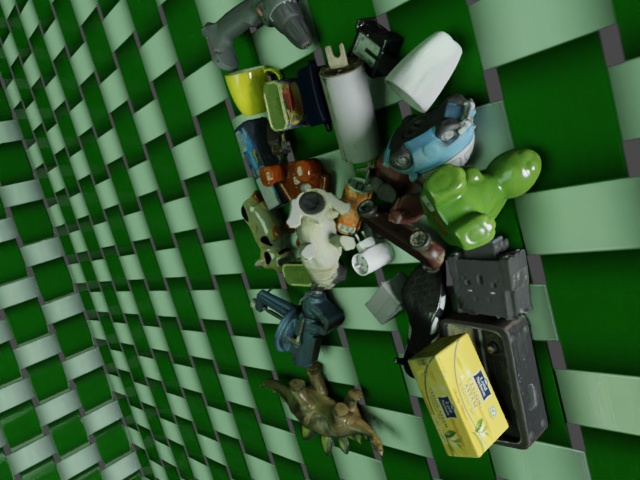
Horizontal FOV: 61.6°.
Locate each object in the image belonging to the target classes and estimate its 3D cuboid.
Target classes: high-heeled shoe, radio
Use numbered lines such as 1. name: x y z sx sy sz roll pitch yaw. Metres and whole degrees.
1. high-heeled shoe: 0.210 0.144 0.998 0.086 0.145 0.248 27 97 42
2. radio: 0.296 0.231 0.912 0.131 0.073 0.229 -3 106 49

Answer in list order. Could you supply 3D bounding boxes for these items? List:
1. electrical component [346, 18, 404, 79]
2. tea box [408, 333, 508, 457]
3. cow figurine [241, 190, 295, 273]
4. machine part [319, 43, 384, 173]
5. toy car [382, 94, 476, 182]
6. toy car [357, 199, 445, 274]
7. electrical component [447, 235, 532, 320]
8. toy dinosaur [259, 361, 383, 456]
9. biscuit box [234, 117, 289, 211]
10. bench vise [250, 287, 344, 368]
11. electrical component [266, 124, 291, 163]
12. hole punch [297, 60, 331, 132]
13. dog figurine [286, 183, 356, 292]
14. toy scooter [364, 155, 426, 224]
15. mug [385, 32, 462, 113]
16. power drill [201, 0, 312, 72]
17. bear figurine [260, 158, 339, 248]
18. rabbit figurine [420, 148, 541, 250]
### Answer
1. electrical component: 0.103 -0.311 0.896 0.119 0.048 0.074 43 135 26
2. tea box: 0.224 0.249 0.870 0.068 0.098 0.169 -27 87 50
3. cow figurine: -0.122 -0.011 1.258 0.127 0.085 0.195 -31 86 44
4. machine part: 0.056 -0.221 0.930 0.079 0.079 0.242 19 140 42
5. toy car: 0.185 -0.149 0.847 0.162 0.109 0.102 -23 125 41
6. toy car: 0.142 -0.013 0.954 0.202 0.053 0.089 38 175 45
7. electrical component: 0.273 0.057 0.872 0.115 0.058 0.134 -1 107 46
8. toy dinosaur: -0.015 0.411 1.321 0.472 0.105 0.198 20 125 47
9. biscuit box: -0.118 -0.170 1.194 0.059 0.063 0.202 -26 87 51
10. bench vise: -0.068 0.174 1.254 0.241 0.129 0.223 25 127 30
11. electrical component: -0.083 -0.212 1.128 0.078 0.045 0.102 60 -161 -52
12. hole punch: -0.001 -0.270 1.002 0.116 0.092 0.142 -1 110 52
13. dog figurine: -0.005 -0.001 1.052 0.190 0.121 0.172 98 168 -68
14. toy scooter: 0.138 -0.078 0.898 0.184 0.135 0.075 43 135 28
15. mug: 0.164 -0.260 0.825 0.081 0.109 0.107 40 101 -4
16. power drill: -0.133 -0.422 1.057 0.207 0.086 0.232 -31 79 39
17. bear figurine: -0.034 -0.066 1.102 0.120 0.132 0.195 -1 100 28
18. rabbit figurine: 0.246 -0.064 0.790 0.121 0.170 0.159 59 -179 13
